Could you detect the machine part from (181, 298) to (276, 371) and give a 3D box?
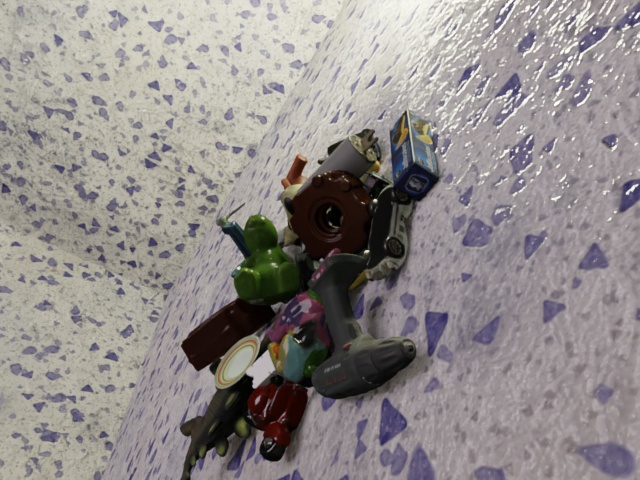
[{"bbox_3d":[-0.222,0.216,1.303,0.201,0.087,0.201,-38,-5,19],"label":"machine part"}]

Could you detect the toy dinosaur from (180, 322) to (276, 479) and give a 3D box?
[{"bbox_3d":[-0.181,0.336,1.184,0.199,0.105,0.471,-3,58,62],"label":"toy dinosaur"}]

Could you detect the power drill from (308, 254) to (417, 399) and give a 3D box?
[{"bbox_3d":[0.053,0.126,0.807,0.232,0.086,0.207,-52,45,46],"label":"power drill"}]

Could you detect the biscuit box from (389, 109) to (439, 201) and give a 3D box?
[{"bbox_3d":[0.169,-0.158,0.978,0.063,0.059,0.203,-50,22,35],"label":"biscuit box"}]

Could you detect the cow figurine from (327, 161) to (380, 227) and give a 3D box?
[{"bbox_3d":[0.070,-0.099,1.155,0.167,0.068,0.098,-51,26,42],"label":"cow figurine"}]

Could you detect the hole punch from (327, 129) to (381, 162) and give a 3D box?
[{"bbox_3d":[0.088,-0.183,1.231,0.116,0.092,0.142,-25,27,13],"label":"hole punch"}]

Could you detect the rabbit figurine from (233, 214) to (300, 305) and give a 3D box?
[{"bbox_3d":[-0.099,0.036,1.058,0.159,0.121,0.170,64,-165,-74],"label":"rabbit figurine"}]

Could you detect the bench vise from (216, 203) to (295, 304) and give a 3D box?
[{"bbox_3d":[-0.149,0.042,1.239,0.129,0.240,0.224,-41,13,-17],"label":"bench vise"}]

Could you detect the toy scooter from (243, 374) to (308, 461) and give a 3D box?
[{"bbox_3d":[-0.075,0.298,0.973,0.135,0.075,0.184,-63,21,1],"label":"toy scooter"}]

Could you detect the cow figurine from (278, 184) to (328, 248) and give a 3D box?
[{"bbox_3d":[-0.044,-0.046,1.265,0.194,0.127,0.085,75,-157,-45],"label":"cow figurine"}]

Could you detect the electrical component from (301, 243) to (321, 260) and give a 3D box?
[{"bbox_3d":[-0.002,-0.004,1.173,0.119,0.048,0.075,-55,23,39],"label":"electrical component"}]

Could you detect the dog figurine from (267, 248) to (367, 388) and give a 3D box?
[{"bbox_3d":[0.004,0.127,0.953,0.219,0.108,0.192,-56,17,10],"label":"dog figurine"}]

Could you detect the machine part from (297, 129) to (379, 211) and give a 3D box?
[{"bbox_3d":[0.032,-0.128,1.088,0.243,0.079,0.079,-44,24,27],"label":"machine part"}]

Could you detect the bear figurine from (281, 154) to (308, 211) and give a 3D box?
[{"bbox_3d":[-0.038,-0.125,1.417,0.132,0.120,0.196,-54,21,15],"label":"bear figurine"}]

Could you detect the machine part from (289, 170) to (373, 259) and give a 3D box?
[{"bbox_3d":[0.025,-0.043,1.033,0.179,0.179,0.056,-54,-15,26],"label":"machine part"}]

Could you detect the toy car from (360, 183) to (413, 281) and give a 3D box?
[{"bbox_3d":[0.118,-0.017,0.926,0.073,0.056,0.202,-34,34,46],"label":"toy car"}]

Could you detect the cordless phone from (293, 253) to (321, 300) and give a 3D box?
[{"bbox_3d":[-0.045,0.132,1.123,0.184,0.089,0.147,-61,18,18],"label":"cordless phone"}]

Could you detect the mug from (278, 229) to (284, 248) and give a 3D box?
[{"bbox_3d":[-0.101,0.008,1.461,0.109,0.081,0.107,-58,8,30],"label":"mug"}]

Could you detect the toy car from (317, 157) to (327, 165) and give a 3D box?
[{"bbox_3d":[0.030,-0.142,1.321,0.202,0.053,0.089,-101,-2,-66],"label":"toy car"}]
